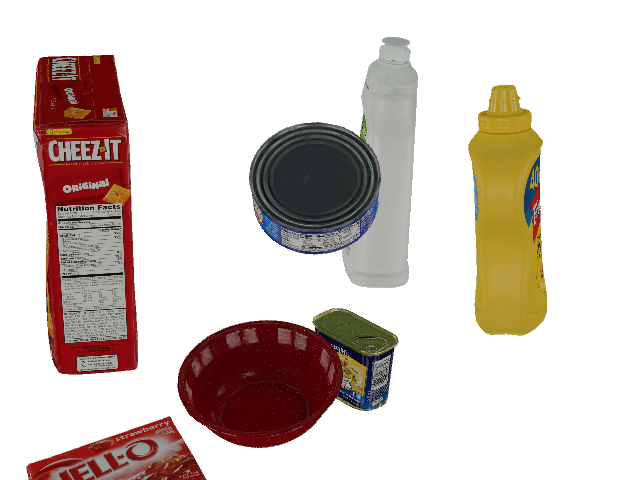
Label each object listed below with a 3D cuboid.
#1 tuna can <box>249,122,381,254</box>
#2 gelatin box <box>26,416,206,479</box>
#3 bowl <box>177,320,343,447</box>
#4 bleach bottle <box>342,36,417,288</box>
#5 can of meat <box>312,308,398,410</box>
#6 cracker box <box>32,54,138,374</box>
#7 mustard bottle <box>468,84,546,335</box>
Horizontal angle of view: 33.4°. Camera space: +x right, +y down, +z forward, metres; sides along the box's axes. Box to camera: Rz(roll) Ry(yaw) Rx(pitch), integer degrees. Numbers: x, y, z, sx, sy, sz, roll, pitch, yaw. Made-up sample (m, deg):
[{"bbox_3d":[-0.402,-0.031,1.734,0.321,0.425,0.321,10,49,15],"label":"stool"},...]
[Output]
[{"bbox_3d":[-0.003,-0.034,0.705,0.086,0.086,0.034,0,-31,1],"label":"tuna can"},{"bbox_3d":[-0.113,0.141,0.598,0.089,0.030,0.073,-16,28,-20],"label":"gelatin box"},{"bbox_3d":[-0.057,0.151,1.051,0.162,0.055,0.162,-3,37,2],"label":"bowl"},{"bbox_3d":[0.067,-0.083,1.106,0.068,0.251,0.102,1,28,-8],"label":"bleach bottle"},{"bbox_3d":[0.037,0.139,1.237,0.102,0.084,0.057,25,32,36],"label":"can of meat"},{"bbox_3d":[-0.191,-0.024,0.864,0.072,0.214,0.164,-4,27,-13],"label":"cracker box"},{"bbox_3d":[0.149,-0.028,0.851,0.058,0.191,0.096,0,18,18],"label":"mustard bottle"}]
